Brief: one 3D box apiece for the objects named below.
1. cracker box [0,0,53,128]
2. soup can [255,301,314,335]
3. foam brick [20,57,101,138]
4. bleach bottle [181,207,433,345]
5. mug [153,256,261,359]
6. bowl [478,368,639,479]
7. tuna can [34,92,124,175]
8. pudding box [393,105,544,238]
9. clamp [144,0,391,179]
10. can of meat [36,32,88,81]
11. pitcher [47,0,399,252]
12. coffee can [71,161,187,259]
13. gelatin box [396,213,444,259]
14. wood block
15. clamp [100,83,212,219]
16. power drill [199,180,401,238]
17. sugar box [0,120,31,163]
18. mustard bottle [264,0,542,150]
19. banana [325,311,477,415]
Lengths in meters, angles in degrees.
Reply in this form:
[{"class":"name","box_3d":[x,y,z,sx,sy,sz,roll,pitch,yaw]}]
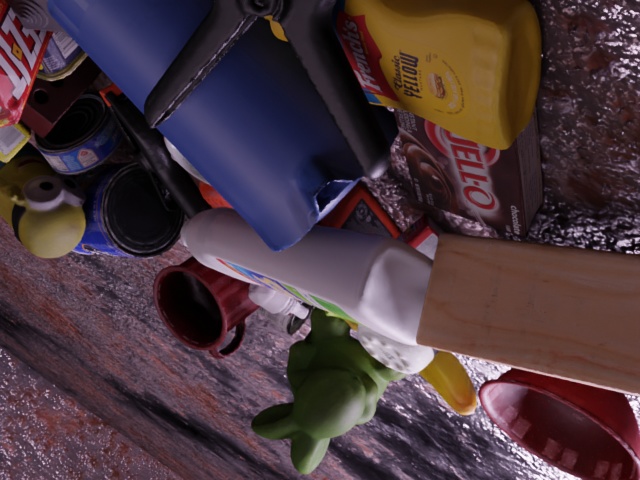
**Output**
[{"class":"cracker box","box_3d":[-0.275,-0.207,0.774,0.072,0.164,0.213,-11,132,13]},{"class":"soup can","box_3d":[-0.058,0.048,1.135,0.102,0.068,0.068,29,157,14]},{"class":"foam brick","box_3d":[-0.256,-0.146,1.017,0.053,0.078,0.051,41,159,-13]},{"class":"bleach bottle","box_3d":[-0.023,0.018,0.872,0.251,0.068,0.102,13,167,46]},{"class":"mug","box_3d":[-0.102,0.062,1.066,0.093,0.081,0.117,0,114,38]},{"class":"bowl","box_3d":[0.226,0.155,0.961,0.162,0.055,0.162,30,157,14]},{"class":"tuna can","box_3d":[-0.239,-0.107,1.061,0.086,0.086,0.033,19,151,35]},{"class":"pudding box","box_3d":[0.104,-0.058,0.731,0.090,0.039,0.113,22,154,29]},{"class":"clamp","box_3d":[-0.038,-0.142,0.631,0.165,0.036,0.210,7,117,18]},{"class":"can of meat","box_3d":[-0.267,-0.199,0.957,0.102,0.057,0.084,21,151,31]},{"class":"pitcher","box_3d":[-0.070,-0.119,0.764,0.242,0.144,0.149,44,144,-11]},{"class":"coffee can","box_3d":[-0.222,-0.033,1.161,0.141,0.102,0.102,3,141,53]},{"class":"gelatin box","box_3d":[0.092,0.034,0.890,0.089,0.073,0.030,42,-162,-17]},{"class":"wood block","box_3d":[0.180,0.054,0.746,0.090,0.090,0.207,16,175,-41]},{"class":"clamp","box_3d":[-0.161,-0.081,1.045,0.171,0.039,0.120,61,159,-19]},{"class":"power drill","box_3d":[-0.006,0.001,0.983,0.188,0.057,0.184,6,147,49]},{"class":"sugar box","box_3d":[-0.341,-0.144,1.093,0.093,0.048,0.176,46,-174,-24]},{"class":"mustard bottle","box_3d":[0.040,-0.125,0.662,0.192,0.058,0.096,24,147,28]},{"class":"banana","box_3d":[0.091,0.114,1.050,0.198,0.069,0.037,31,123,39]}]
